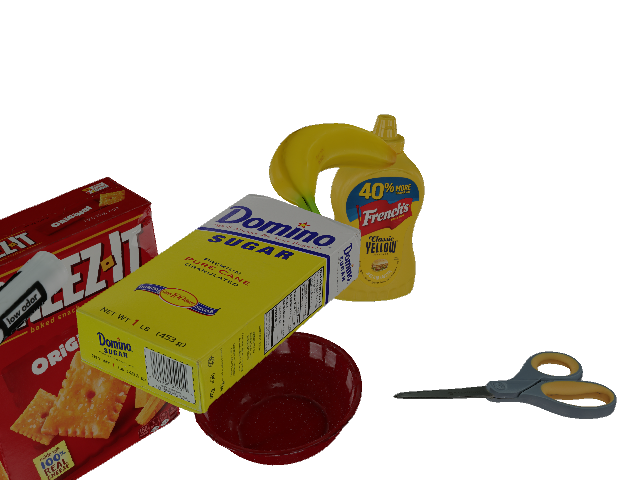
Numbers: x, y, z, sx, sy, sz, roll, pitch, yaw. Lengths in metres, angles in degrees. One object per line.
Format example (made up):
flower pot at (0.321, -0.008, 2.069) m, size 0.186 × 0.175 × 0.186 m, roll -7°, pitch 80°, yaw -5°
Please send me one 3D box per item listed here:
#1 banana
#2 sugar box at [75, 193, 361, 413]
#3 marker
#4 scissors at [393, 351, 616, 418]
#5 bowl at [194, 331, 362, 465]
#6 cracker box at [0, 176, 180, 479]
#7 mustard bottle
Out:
banana at (0.005, -0.062, 0.853) m, size 0.037 × 0.069 × 0.197 m, roll -34°, pitch 4°, yaw 30°
sugar box at (-0.058, 0.031, 0.668) m, size 0.093 × 0.048 × 0.176 m, roll 20°, pitch 38°, yaw 26°
marker at (-0.151, 0.047, 0.445) m, size 0.020 × 0.020 × 0.121 m, roll 0°, pitch 36°, yaw 38°
scissors at (0.161, 0.123, 0.948) m, size 0.201 × 0.016 × 0.096 m, roll 7°, pitch 27°, yaw -4°
bowl at (-0.038, 0.160, 1.019) m, size 0.162 × 0.055 × 0.162 m, roll -5°, pitch 37°, yaw 3°
cracker box at (-0.200, 0.081, 0.832) m, size 0.163 × 0.214 × 0.072 m, roll -28°, pitch 39°, yaw -36°
mustard bottle at (0.057, -0.034, 1.088) m, size 0.096 × 0.192 × 0.058 m, roll -2°, pitch 22°, yaw -17°
